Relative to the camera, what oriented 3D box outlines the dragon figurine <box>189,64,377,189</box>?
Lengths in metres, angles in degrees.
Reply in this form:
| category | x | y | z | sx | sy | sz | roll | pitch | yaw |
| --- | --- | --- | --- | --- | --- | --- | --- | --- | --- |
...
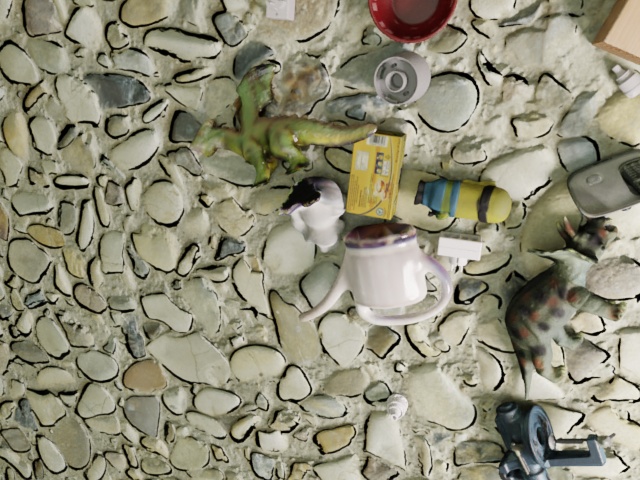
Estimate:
| category | x | y | z | sx | sy | sz | roll | pitch | yaw |
| --- | --- | --- | --- | --- | --- | --- | --- | --- | --- |
| dragon figurine | -0.098 | -0.244 | 1.054 | 0.407 | 0.243 | 0.123 | -21 | -1 | 25 |

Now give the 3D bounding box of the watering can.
| category | x | y | z | sx | sy | sz | roll | pitch | yaw |
| --- | --- | --- | --- | --- | --- | --- | --- | --- | --- |
| watering can | 0.097 | 0.078 | 1.083 | 0.347 | 0.222 | 0.105 | -7 | 12 | 19 |

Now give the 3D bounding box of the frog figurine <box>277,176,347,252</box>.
| category | x | y | z | sx | sy | sz | roll | pitch | yaw |
| --- | --- | --- | --- | --- | --- | --- | --- | --- | --- |
| frog figurine | 0.003 | -0.055 | 1.093 | 0.136 | 0.126 | 0.157 | -31 | -49 | 20 |
